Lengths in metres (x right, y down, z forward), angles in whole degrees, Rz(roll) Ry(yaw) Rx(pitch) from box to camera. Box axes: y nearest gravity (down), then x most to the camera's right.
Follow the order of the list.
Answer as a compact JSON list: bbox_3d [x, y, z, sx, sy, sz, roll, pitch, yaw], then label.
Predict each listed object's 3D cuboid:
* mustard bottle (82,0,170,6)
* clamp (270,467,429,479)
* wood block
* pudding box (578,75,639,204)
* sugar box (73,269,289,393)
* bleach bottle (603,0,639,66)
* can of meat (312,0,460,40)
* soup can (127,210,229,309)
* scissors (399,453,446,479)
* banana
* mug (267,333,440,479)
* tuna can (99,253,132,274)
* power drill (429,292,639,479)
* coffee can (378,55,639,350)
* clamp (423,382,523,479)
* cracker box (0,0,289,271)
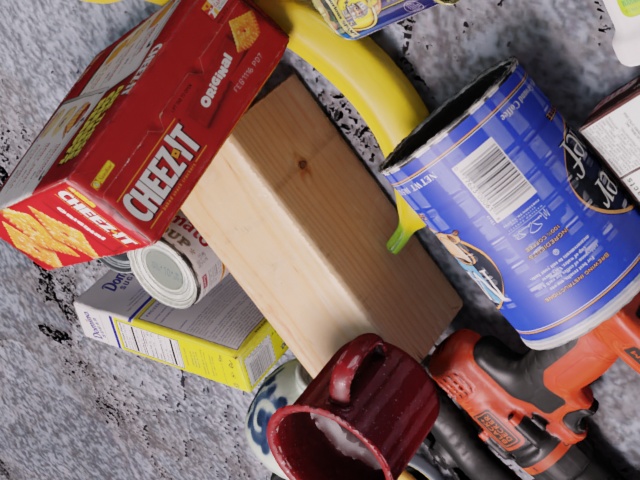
[{"bbox_3d":[-0.099,-0.194,0.692,0.192,0.058,0.096,14,137,29],"label":"mustard bottle"},{"bbox_3d":[0.014,0.223,0.965,0.165,0.036,0.210,28,135,15],"label":"clamp"},{"bbox_3d":[-0.004,0.001,0.753,0.090,0.090,0.206,-26,105,47],"label":"wood block"},{"bbox_3d":[0.210,-0.058,0.572,0.090,0.039,0.114,49,141,-6],"label":"pudding box"},{"bbox_3d":[-0.107,0.061,0.885,0.176,0.093,0.048,12,131,32],"label":"sugar box"},{"bbox_3d":[0.133,-0.212,0.488,0.103,0.068,0.251,-18,109,44],"label":"bleach bottle"},{"bbox_3d":[0.030,-0.172,0.609,0.084,0.057,0.102,-13,114,47],"label":"can of meat"},{"bbox_3d":[-0.089,-0.004,0.808,0.069,0.102,0.068,22,136,24],"label":"soup can"},{"bbox_3d":[0.096,0.243,0.901,0.096,0.016,0.201,-12,126,35],"label":"scissors"},{"bbox_3d":[0.031,-0.082,0.684,0.070,0.037,0.198,-26,106,14],"label":"banana"},{"bbox_3d":[0.025,0.109,0.687,0.093,0.081,0.117,17,132,27],"label":"mug"},{"bbox_3d":[-0.158,-0.016,0.887,0.086,0.033,0.086,11,110,31],"label":"tuna can"},{"bbox_3d":[0.186,0.108,0.714,0.184,0.057,0.188,42,138,-5],"label":"power drill"},{"bbox_3d":[0.118,-0.021,0.625,0.140,0.102,0.103,49,139,-7],"label":"coffee can"},{"bbox_3d":[0.110,0.160,0.809,0.171,0.039,0.120,50,159,-3],"label":"clamp"},{"bbox_3d":[-0.128,-0.068,0.702,0.072,0.164,0.214,39,157,-22],"label":"cracker box"}]
